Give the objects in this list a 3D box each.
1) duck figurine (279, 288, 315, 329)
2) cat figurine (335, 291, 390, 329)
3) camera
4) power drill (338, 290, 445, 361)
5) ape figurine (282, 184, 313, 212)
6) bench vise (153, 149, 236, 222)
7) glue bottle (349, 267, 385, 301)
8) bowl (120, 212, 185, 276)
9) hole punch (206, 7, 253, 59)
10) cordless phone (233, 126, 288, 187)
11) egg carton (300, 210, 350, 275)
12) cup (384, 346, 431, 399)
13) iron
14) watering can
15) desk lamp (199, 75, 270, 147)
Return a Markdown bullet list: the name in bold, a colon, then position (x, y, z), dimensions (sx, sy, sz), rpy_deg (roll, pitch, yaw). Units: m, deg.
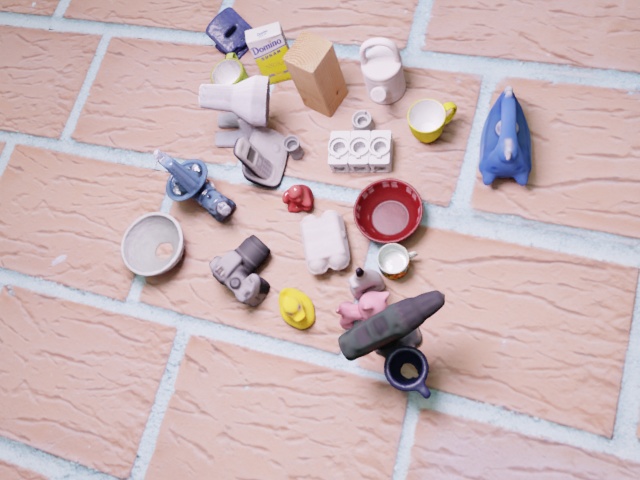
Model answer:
- **duck figurine**: position (-0.061, 0.150, 1.304), dimensions (0.077, 0.086, 0.104), rpy_deg (-36, 68, 0)
- **cat figurine**: position (0.095, 0.150, 1.250), dimensions (0.127, 0.118, 0.067), rpy_deg (-8, 70, 10)
- **camera**: position (-0.174, 0.062, 1.351), dimensions (0.143, 0.101, 0.137), rpy_deg (40, 85, 21)
- **power drill**: position (0.154, 0.182, 1.177), dimensions (0.229, 0.209, 0.075), rpy_deg (-28, 68, 3)
- **ape figurine**: position (-0.054, -0.106, 1.383), dimensions (0.077, 0.092, 0.076), rpy_deg (37, 83, 21)
- **bench vise**: position (-0.299, -0.143, 1.383), dimensions (0.207, 0.220, 0.121), rpy_deg (18, 77, 18)
- **glue bottle**: position (0.095, 0.088, 1.241), dimensions (0.078, 0.173, 0.037), rpy_deg (-30, 68, 2)
- **bowl**: position (-0.405, 0.018, 1.433), dimensions (0.167, 0.075, 0.167), rpy_deg (-4, 71, 12)
- **hole punch**: position (-0.242, -0.570, 1.581), dimensions (0.101, 0.091, 0.109), rpy_deg (40, 85, 21)
- **cordless phone**: position (-0.150, -0.223, 1.394), dimensions (0.094, 0.185, 0.147), rpy_deg (5, 73, 15)
- **egg carton**: position (0.012, 0.005, 1.344), dimensions (0.107, 0.069, 0.150), rpy_deg (-15, 69, 8)
- **cup**: position (0.192, 0.283, 1.196), dimensions (0.092, 0.095, 0.117), rpy_deg (-39, 68, -2)
- **iron**: position (0.422, -0.258, 1.296), dimensions (0.118, 0.142, 0.258), rpy_deg (1, 72, 14)
- **watering can**: position (0.151, -0.414, 1.382), dimensions (0.101, 0.194, 0.173), rpy_deg (-19, 69, 7)
- **desk lamp**: position (-0.198, -0.319, 1.422), dimensions (0.203, 0.214, 0.118), rpy_deg (-1, 72, 13)
